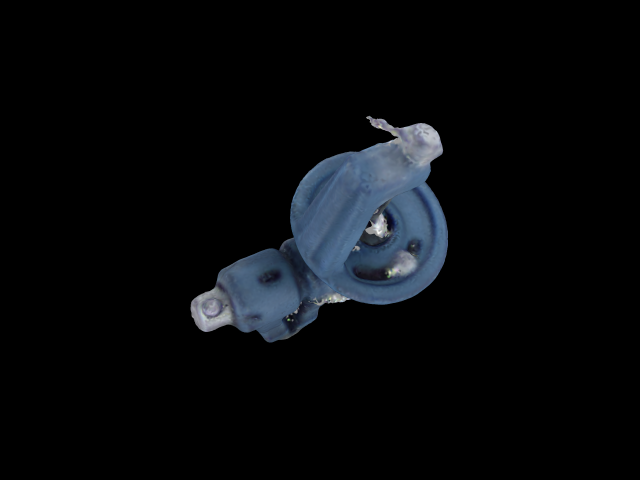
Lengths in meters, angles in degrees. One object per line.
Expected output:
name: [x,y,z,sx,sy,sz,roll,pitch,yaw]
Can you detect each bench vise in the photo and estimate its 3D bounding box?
bench vise: [0.012,0.010,0.398,0.121,0.220,0.207,43,79,11]
